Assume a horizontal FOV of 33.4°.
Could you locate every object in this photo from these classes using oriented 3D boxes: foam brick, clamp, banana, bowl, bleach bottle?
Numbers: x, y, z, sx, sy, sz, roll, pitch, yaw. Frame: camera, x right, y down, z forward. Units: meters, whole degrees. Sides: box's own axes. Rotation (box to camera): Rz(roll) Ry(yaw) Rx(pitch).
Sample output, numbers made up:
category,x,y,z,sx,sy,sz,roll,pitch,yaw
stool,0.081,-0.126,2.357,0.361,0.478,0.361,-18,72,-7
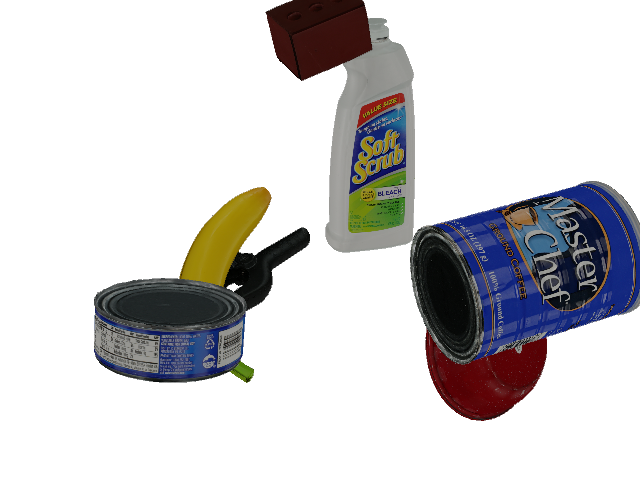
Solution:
category,x,y,z,sx,sy,sz,roll,pitch,yaw
foam brick,0.000,-0.190,0.967,0.078,0.051,0.053,-26,42,-14
clamp,-0.079,0.031,1.257,0.120,0.039,0.171,-2,41,10
banana,-0.084,0.032,0.895,0.069,0.197,0.037,11,-37,-11
bowl,0.189,0.112,1.133,0.161,0.162,0.055,0,-4,-36
bleach bottle,0.052,-0.115,1.166,0.102,0.251,0.068,-7,25,-9

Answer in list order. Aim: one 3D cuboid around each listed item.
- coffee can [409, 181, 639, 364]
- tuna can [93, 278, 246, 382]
category,x,y,z,sx,sy,sz,roll,pitch,yaw
coffee can,0.150,0.022,0.777,0.140,0.103,0.103,-15,5,-18
tuna can,-0.085,0.050,0.605,0.086,0.034,0.086,4,15,-1
